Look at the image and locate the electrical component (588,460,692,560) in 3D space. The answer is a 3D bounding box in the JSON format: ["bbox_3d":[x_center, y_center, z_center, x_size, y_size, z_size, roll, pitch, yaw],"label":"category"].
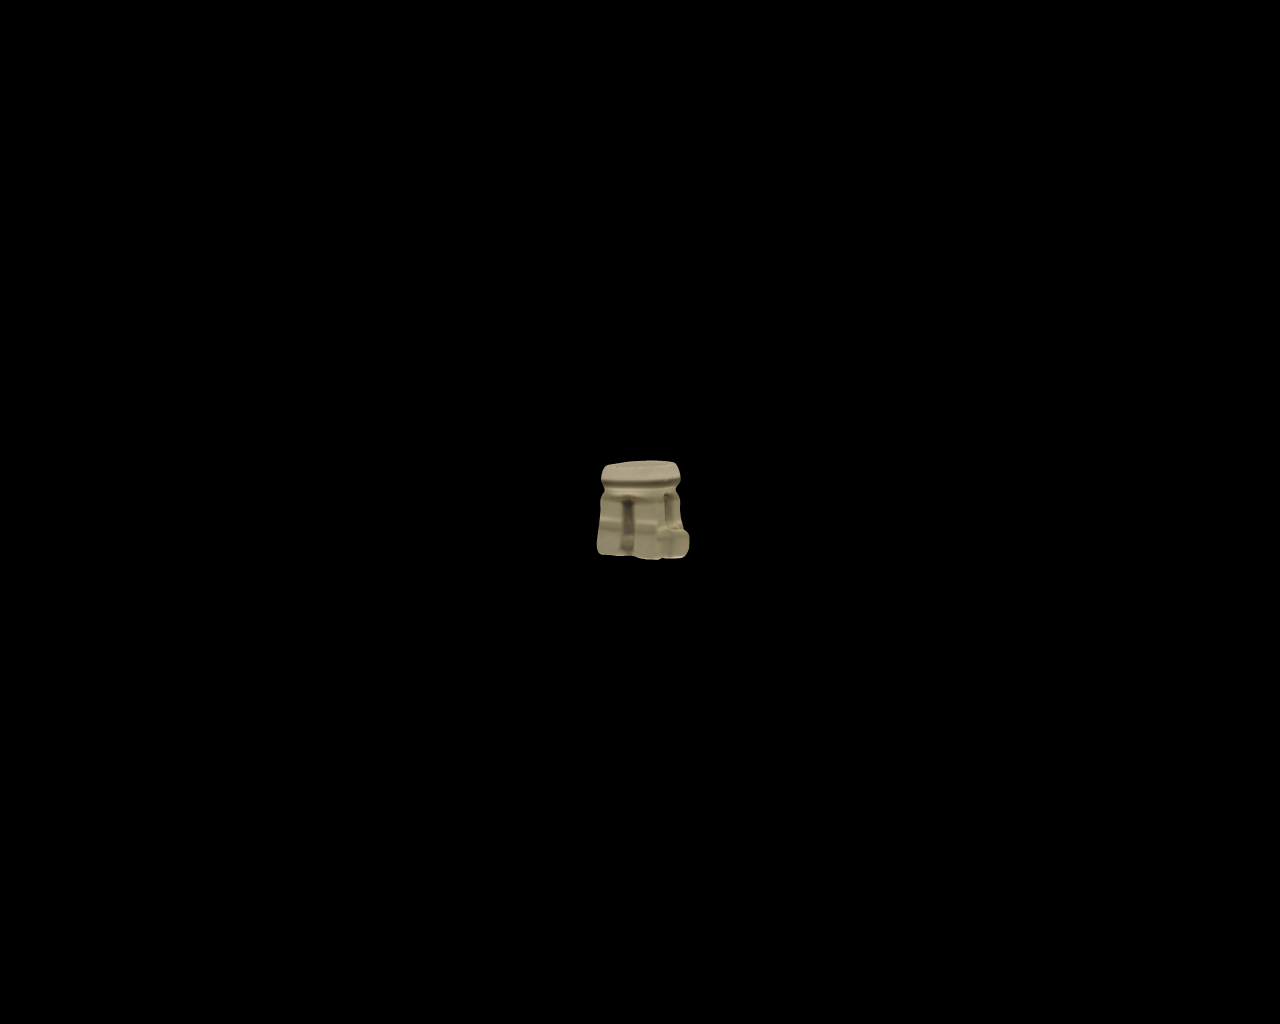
[{"bbox_3d":[0.001,-0.003,0.650,0.066,0.055,0.048,3,8,26],"label":"electrical component"}]
